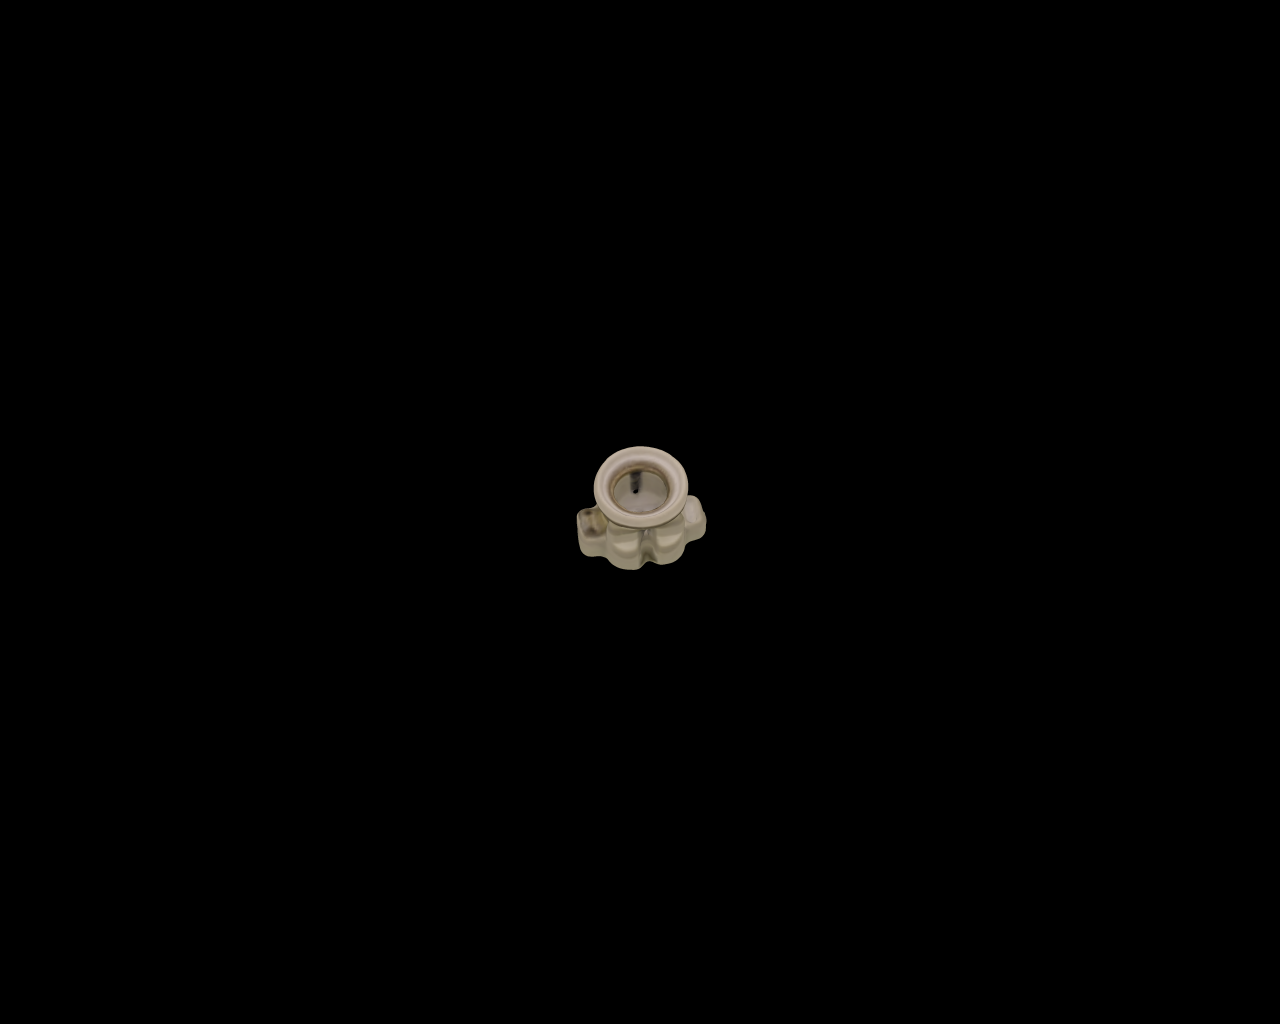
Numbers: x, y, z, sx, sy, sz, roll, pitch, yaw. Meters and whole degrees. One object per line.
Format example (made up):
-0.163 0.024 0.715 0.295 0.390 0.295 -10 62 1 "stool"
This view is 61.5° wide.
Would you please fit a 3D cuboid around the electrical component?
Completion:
0.001 -0.003 0.650 0.078 0.058 0.056 -8 -33 -5 "electrical component"
